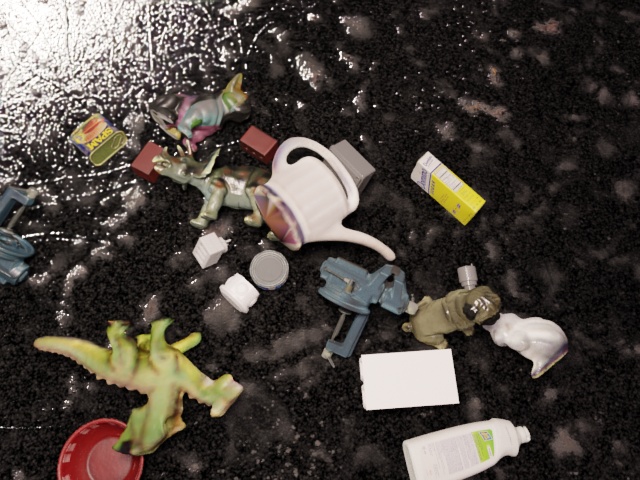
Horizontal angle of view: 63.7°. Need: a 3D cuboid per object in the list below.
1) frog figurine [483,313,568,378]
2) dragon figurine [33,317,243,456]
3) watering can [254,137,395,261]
[{"bbox_3d":[0.433,0.197,1.085,0.138,0.120,0.162,-16,58,-42],"label":"frog figurine"},{"bbox_3d":[-0.355,0.287,1.003,0.410,0.119,0.248,-5,63,-4],"label":"dragon figurine"},{"bbox_3d":[0.003,-0.055,1.092,0.227,0.103,0.348,-35,90,-26],"label":"watering can"}]
